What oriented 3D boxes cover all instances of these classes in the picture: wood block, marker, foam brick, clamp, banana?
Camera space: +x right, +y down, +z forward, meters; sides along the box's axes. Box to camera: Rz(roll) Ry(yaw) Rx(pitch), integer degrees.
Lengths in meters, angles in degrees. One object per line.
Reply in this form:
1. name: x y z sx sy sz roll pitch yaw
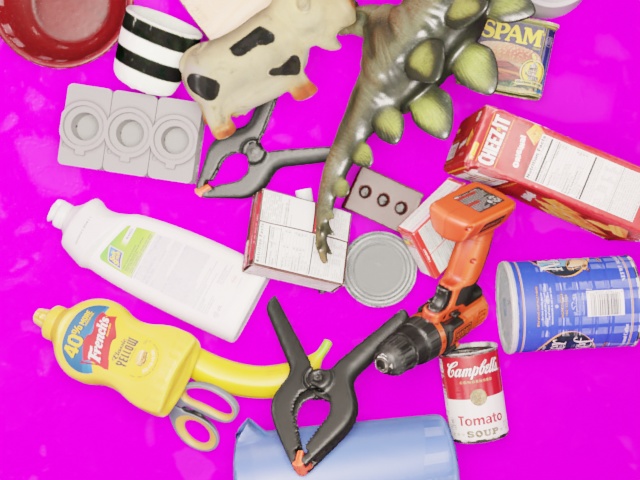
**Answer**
1. wood block: -0.051 -0.296 1.172 0.206 0.091 0.090 -37 93 1
2. marker: -0.008 0.002 1.217 0.020 0.020 0.121 -11 92 0
3. foam brick: 0.070 -0.045 1.199 0.078 0.051 0.053 24 92 -1
4. clamp: -0.062 -0.095 1.203 0.171 0.039 0.120 -45 80 7
5. banana: -0.085 0.145 1.216 0.198 0.037 0.069 2 74 -1
6. clamp: 0.011 0.151 1.150 0.165 0.036 0.210 -2 55 13

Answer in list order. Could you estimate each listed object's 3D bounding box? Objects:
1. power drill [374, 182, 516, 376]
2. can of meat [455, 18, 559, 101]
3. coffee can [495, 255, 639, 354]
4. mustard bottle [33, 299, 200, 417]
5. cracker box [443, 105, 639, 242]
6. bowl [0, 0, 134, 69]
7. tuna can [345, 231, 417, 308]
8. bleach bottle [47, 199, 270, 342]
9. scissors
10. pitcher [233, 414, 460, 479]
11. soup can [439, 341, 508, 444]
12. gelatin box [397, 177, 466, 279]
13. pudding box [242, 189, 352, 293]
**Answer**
1. power drill: 0.131 0.042 1.120 0.057 0.184 0.188 31 126 27
2. can of meat: 0.206 -0.206 1.191 0.102 0.057 0.084 11 95 1
3. coffee can: 0.272 0.071 1.176 0.140 0.103 0.103 -3 92 0
4. mustard bottle: -0.236 0.118 1.189 0.192 0.058 0.096 21 76 17
5. cracker box: 0.249 -0.066 1.141 0.213 0.164 0.072 22 90 -1
6. bowl: -0.283 -0.269 1.191 0.162 0.055 0.162 0 92 0
7. tuna can: 0.066 0.032 1.210 0.086 0.034 0.086 0 92 0
8. bleach bottle: -0.185 0.017 1.197 0.251 0.068 0.102 27 78 3
9. scissors: -0.188 0.182 1.222 0.202 0.016 0.096 14 114 15
10. pitcher: 0.028 0.272 1.177 0.242 0.149 0.145 -8 53 -3
11. soup can: 0.172 0.171 1.198 0.068 0.068 0.102 -8 93 0
12. gelatin box: 0.135 -0.014 1.182 0.089 0.030 0.073 -44 129 -17
13. pudding box: -0.024 0.001 1.170 0.113 0.039 0.090 14 71 -19
